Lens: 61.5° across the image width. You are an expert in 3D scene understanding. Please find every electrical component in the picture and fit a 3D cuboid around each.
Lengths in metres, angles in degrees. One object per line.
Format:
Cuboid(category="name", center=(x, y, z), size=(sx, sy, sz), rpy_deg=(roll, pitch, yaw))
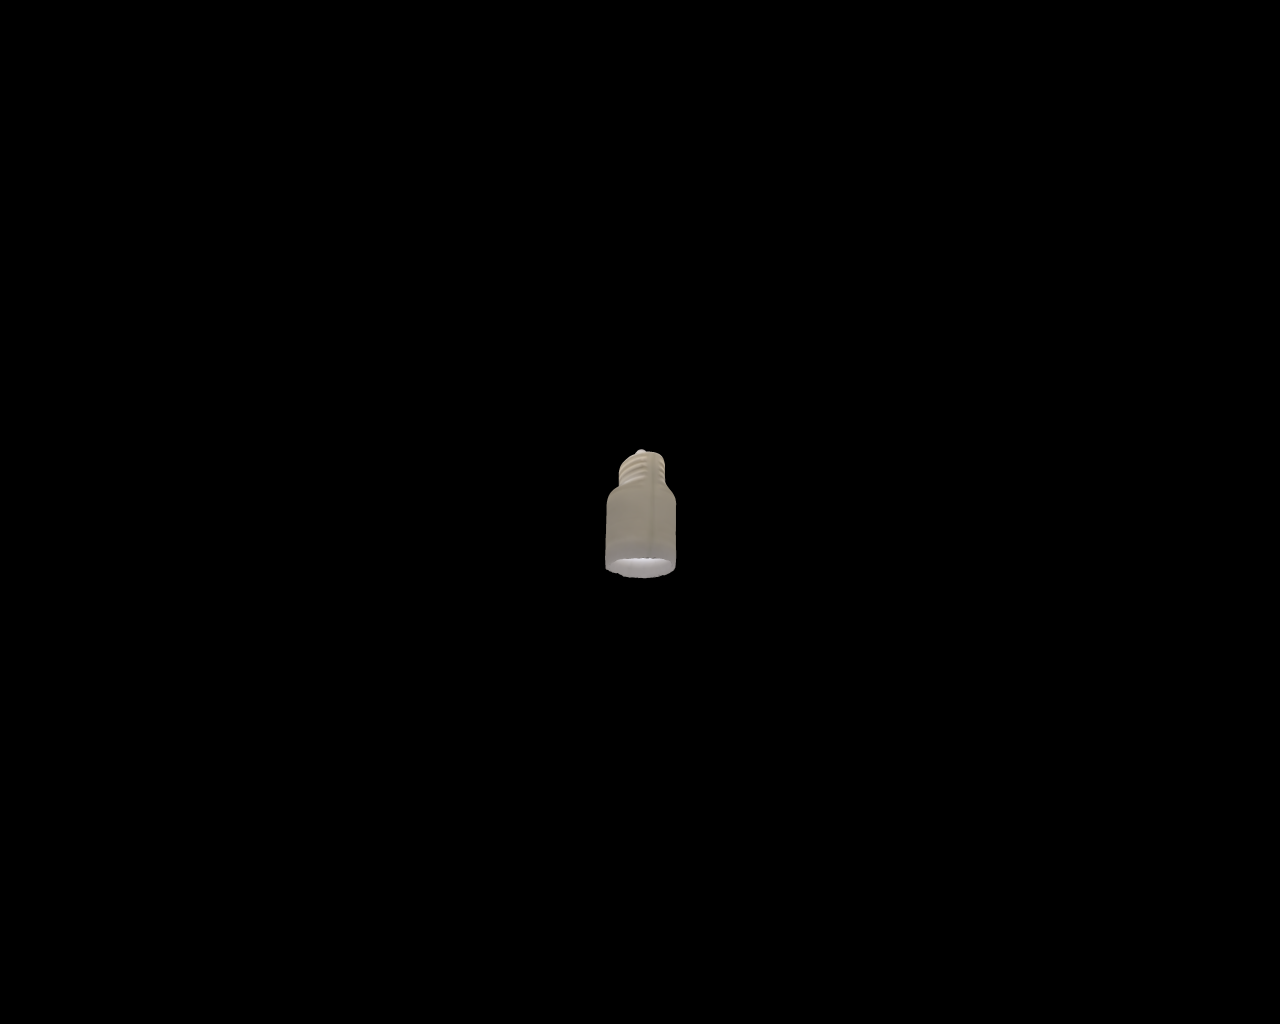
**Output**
Cuboid(category="electrical component", center=(0.001, -0.003, 0.650), size=(0.043, 0.081, 0.043), rpy_deg=(0, -22, 0))
